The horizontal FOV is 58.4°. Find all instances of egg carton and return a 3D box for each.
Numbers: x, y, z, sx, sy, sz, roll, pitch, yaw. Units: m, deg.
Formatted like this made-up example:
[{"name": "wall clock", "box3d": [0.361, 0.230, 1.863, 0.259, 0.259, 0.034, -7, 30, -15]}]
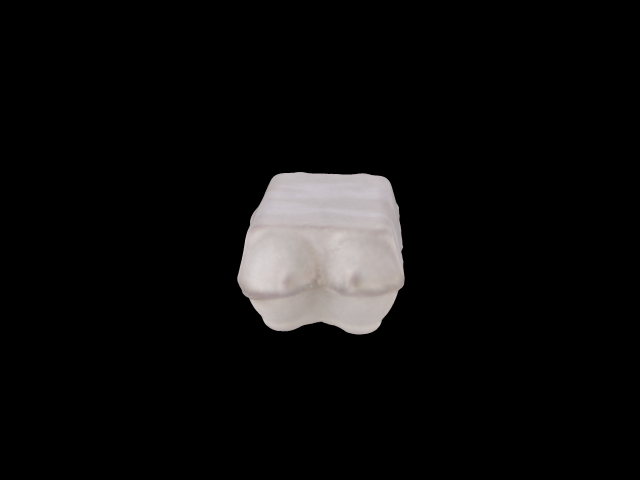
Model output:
[{"name": "egg carton", "box3d": [0.004, 0.001, 0.400, 0.107, 0.069, 0.150, 2, 27, 4]}]
